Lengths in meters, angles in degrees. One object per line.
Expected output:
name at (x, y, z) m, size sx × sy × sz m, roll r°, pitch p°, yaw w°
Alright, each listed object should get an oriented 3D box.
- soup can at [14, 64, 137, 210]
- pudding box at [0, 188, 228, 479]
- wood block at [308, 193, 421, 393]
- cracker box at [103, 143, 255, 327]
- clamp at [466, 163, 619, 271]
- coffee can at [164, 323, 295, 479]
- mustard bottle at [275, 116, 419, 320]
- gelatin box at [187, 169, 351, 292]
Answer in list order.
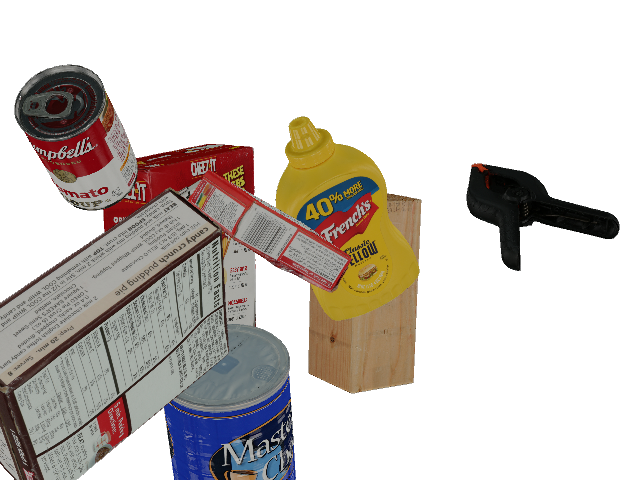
soup can at (-0.185, -0.077, 0.818) m, size 0.068 × 0.068 × 0.102 m, roll 0°, pitch -29°, yaw 7°
pudding box at (-0.090, 0.044, 0.446) m, size 0.039 × 0.090 × 0.113 m, roll 34°, pitch 56°, yaw 25°
wood block at (0.047, 0.053, 1.184) m, size 0.090 × 0.206 × 0.091 m, roll -5°, pitch 12°, yaw -34°
cracker box at (-0.136, 0.020, 1.057) m, size 0.072 × 0.214 × 0.163 m, roll 7°, pitch 15°, yaw 31°
clamp at (0.205, -0.031, 1.037) m, size 0.120 × 0.039 × 0.171 m, roll -8°, pitch 34°, yaw -13°
coffee can at (-0.072, 0.153, 0.860) m, size 0.103 × 0.140 × 0.103 m, roll -2°, pitch 32°, yaw 1°
mustard bottle at (0.015, -0.025, 0.923) m, size 0.096 × 0.191 × 0.058 m, roll -27°, pitch 34°, yaw -3°
gelatin box at (-0.033, -0.006, 0.689) m, size 0.089 × 0.030 × 0.073 m, roll 30°, pitch 2°, yaw -35°
